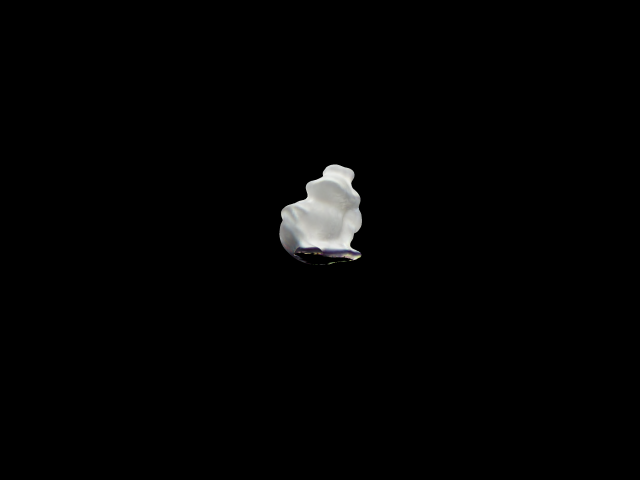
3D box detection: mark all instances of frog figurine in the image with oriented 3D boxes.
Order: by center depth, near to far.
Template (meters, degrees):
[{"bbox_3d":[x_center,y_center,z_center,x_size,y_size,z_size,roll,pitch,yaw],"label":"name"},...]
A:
[{"bbox_3d":[0.003,-0.043,0.850,0.137,0.162,0.121,2,-17,-7],"label":"frog figurine"}]
